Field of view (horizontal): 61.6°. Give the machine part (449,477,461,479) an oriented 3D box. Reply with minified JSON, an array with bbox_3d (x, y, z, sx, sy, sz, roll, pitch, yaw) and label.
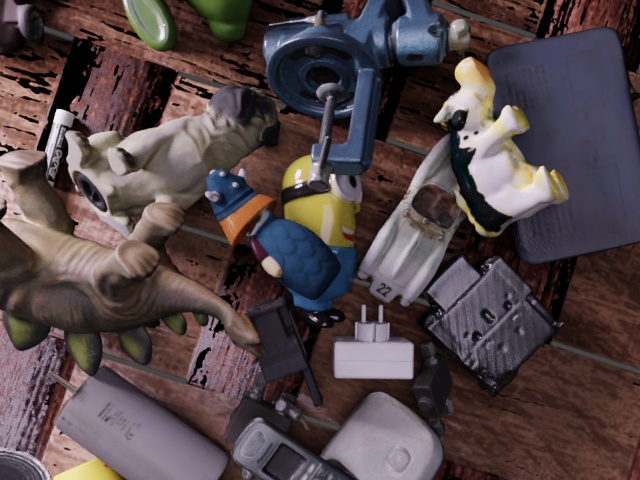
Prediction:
[{"bbox_3d":[0.140,0.377,0.559,0.201,0.087,0.201,-26,90,-3],"label":"machine part"}]

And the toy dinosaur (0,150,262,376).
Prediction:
[{"bbox_3d":[-0.266,0.027,0.507,0.472,0.105,0.198,19,129,13],"label":"toy dinosaur"}]

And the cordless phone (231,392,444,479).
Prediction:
[{"bbox_3d":[0.017,0.206,0.540,0.184,0.089,0.146,37,87,-14],"label":"cordless phone"}]

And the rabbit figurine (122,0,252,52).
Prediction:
[{"bbox_3d":[-0.156,-0.281,0.562,0.170,0.121,0.159,8,109,-16],"label":"rabbit figurine"}]

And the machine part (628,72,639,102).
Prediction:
[{"bbox_3d":[0.337,-0.124,0.609,0.084,0.039,0.139,-20,87,-11],"label":"machine part"}]

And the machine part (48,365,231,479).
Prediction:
[{"bbox_3d":[-0.182,0.209,0.558,0.243,0.079,0.079,37,87,0],"label":"machine part"}]

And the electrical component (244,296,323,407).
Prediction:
[{"bbox_3d":[-0.038,0.122,0.570,0.048,0.075,0.119,-19,92,-2],"label":"electrical component"}]

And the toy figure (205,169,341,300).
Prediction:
[{"bbox_3d":[-0.051,-0.007,0.509,0.154,0.064,0.057,40,107,10],"label":"toy figure"}]

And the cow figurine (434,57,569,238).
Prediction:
[{"bbox_3d":[0.162,-0.091,0.533,0.098,0.068,0.167,-33,77,32],"label":"cow figurine"}]

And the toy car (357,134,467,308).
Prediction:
[{"bbox_3d":[0.115,-0.022,0.581,0.073,0.056,0.201,33,81,0],"label":"toy car"}]

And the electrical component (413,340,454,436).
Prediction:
[{"bbox_3d":[0.120,0.156,0.573,0.021,0.063,0.093,-8,110,32],"label":"electrical component"}]

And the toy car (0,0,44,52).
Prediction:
[{"bbox_3d":[-0.349,-0.308,0.587,0.089,0.053,0.202,5,89,1],"label":"toy car"}]

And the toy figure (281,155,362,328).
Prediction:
[{"bbox_3d":[-0.002,-0.002,0.572,0.089,0.082,0.180,6,90,-2],"label":"toy figure"}]

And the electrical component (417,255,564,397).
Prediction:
[{"bbox_3d":[0.175,0.082,0.585,0.134,0.058,0.115,44,85,0],"label":"electrical component"}]

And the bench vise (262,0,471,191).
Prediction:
[{"bbox_3d":[0.039,-0.155,0.544,0.224,0.128,0.240,7,65,6],"label":"bench vise"}]

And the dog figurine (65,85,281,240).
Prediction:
[{"bbox_3d":[-0.154,-0.098,0.578,0.173,0.121,0.190,19,47,32],"label":"dog figurine"}]

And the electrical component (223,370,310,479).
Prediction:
[{"bbox_3d":[-0.059,0.204,0.579,0.078,0.045,0.102,33,87,-2],"label":"electrical component"}]

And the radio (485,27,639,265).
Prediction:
[{"bbox_3d":[0.258,-0.096,0.568,0.131,0.073,0.229,-11,90,18],"label":"radio"}]
